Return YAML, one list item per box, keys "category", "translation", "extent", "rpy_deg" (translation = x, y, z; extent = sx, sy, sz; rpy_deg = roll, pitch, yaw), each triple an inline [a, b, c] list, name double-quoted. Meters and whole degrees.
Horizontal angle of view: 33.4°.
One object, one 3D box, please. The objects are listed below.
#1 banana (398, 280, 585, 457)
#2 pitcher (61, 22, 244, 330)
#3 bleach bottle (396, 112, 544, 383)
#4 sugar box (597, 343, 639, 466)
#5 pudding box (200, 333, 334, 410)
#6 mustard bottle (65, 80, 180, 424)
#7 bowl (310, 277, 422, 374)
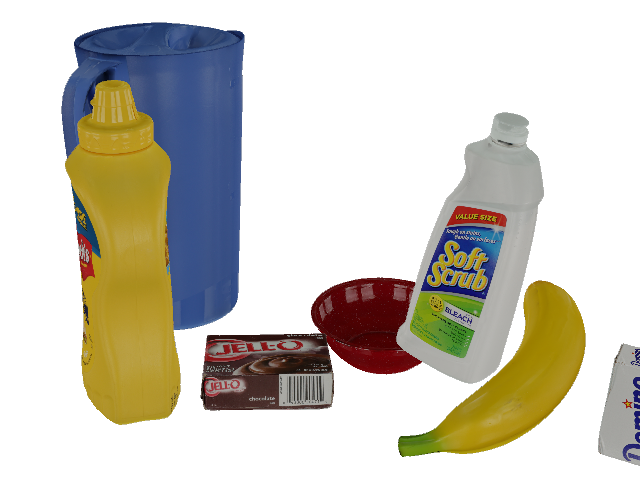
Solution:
- category: "banana"
  translation: [0.121, 0.072, 0.639]
  extent: [0.070, 0.037, 0.197]
  rpy_deg: [13, 31, 31]
- category: "pitcher"
  translation: [-0.131, -0.050, 0.872]
  extent: [0.149, 0.243, 0.145]
  rpy_deg: [-6, 22, -14]
- category: "bleach bottle"
  translation: [0.139, 0.002, 0.961]
  extent: [0.103, 0.251, 0.067]
  rpy_deg: [28, 36, 31]
- category: "sugar box"
  translation: [0.322, 0.154, 0.871]
  extent: [0.176, 0.093, 0.048]
  rpy_deg: [12, 24, 21]
- category: "pudding box"
  translation: [-0.047, 0.114, 0.941]
  extent: [0.113, 0.039, 0.090]
  rpy_deg: [1, 18, -4]
- category: "mustard bottle"
  translation: [-0.113, 0.003, 0.613]
  extent: [0.058, 0.192, 0.096]
  rpy_deg: [-5, 26, -15]
- category: "bowl"
  translation: [0.070, 0.102, 1.195]
  extent: [0.162, 0.055, 0.162]
  rpy_deg: [0, 27, 0]
